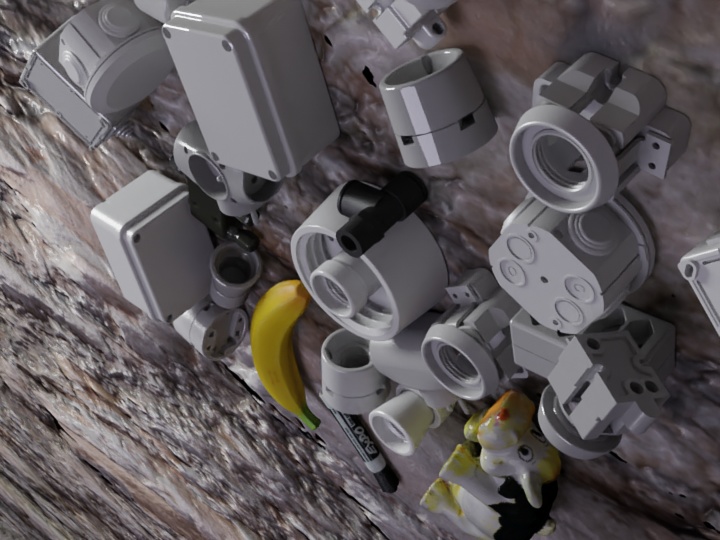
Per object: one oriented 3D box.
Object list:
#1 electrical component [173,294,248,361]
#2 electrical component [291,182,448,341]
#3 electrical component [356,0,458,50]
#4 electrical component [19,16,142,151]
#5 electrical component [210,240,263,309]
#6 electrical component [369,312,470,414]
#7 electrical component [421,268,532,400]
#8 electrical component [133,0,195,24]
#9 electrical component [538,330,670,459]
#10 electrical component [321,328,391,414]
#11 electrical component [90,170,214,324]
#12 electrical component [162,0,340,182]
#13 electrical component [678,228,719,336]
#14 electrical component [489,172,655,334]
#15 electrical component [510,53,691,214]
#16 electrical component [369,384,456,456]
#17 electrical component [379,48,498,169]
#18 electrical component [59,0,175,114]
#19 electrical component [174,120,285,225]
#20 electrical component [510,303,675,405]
[{"bbox_3d":[-0.139,0.049,0.997,0.047,0.055,0.055,32,148,33],"label":"electrical component"},{"bbox_3d":[0.000,0.000,0.743,0.108,0.060,0.108,33,148,24],"label":"electrical component"},{"bbox_3d":[0.027,-0.148,0.543,0.066,0.048,0.055,50,159,-5],"label":"electrical component"},{"bbox_3d":[-0.211,-0.146,0.855,0.096,0.061,0.062,45,152,-11],"label":"electrical component"},{"bbox_3d":[-0.109,0.007,0.919,0.044,0.044,0.065,44,155,7],"label":"electrical component"},{"bbox_3d":[0.055,0.072,0.775,0.077,0.043,0.079,2,128,53],"label":"electrical component"},{"bbox_3d":[0.077,0.047,0.700,0.058,0.057,0.078,-8,119,56],"label":"electrical component"},{"bbox_3d":[-0.136,-0.190,0.715,0.078,0.040,0.040,33,148,25],"label":"electrical component"},{"bbox_3d":[0.125,0.067,0.569,0.066,0.048,0.055,64,143,35],"label":"electrical component"},{"bbox_3d":[-0.004,0.078,0.851,0.055,0.055,0.047,29,142,31],"label":"electrical component"},{"bbox_3d":[-0.173,-0.019,0.935,0.057,0.078,0.113,28,145,37],"label":"electrical component"},{"bbox_3d":[-0.070,-0.121,0.693,0.078,0.057,0.113,21,141,40],"label":"electrical component"},{"bbox_3d":[0.198,0.005,0.490,0.096,0.061,0.062,60,150,-4],"label":"electrical component"},{"bbox_3d":[0.115,-0.009,0.587,0.080,0.051,0.080,33,148,24],"label":"electrical component"},{"bbox_3d":[0.110,-0.064,0.521,0.078,0.057,0.058,31,147,28],"label":"electrical component"},{"bbox_3d":[0.041,0.108,0.824,0.045,0.055,0.045,33,148,24],"label":"electrical component"},{"bbox_3d":[0.042,-0.089,0.587,0.055,0.055,0.047,6,127,50],"label":"electrical component"},{"bbox_3d":[-0.172,-0.154,0.768,0.051,0.080,0.080,49,151,9],"label":"electrical component"},{"bbox_3d":[-0.093,-0.067,0.803,0.077,0.044,0.079,25,144,36],"label":"electrical component"},{"bbox_3d":[0.139,0.057,0.640,0.083,0.047,0.075,25,144,35],"label":"electrical component"}]
